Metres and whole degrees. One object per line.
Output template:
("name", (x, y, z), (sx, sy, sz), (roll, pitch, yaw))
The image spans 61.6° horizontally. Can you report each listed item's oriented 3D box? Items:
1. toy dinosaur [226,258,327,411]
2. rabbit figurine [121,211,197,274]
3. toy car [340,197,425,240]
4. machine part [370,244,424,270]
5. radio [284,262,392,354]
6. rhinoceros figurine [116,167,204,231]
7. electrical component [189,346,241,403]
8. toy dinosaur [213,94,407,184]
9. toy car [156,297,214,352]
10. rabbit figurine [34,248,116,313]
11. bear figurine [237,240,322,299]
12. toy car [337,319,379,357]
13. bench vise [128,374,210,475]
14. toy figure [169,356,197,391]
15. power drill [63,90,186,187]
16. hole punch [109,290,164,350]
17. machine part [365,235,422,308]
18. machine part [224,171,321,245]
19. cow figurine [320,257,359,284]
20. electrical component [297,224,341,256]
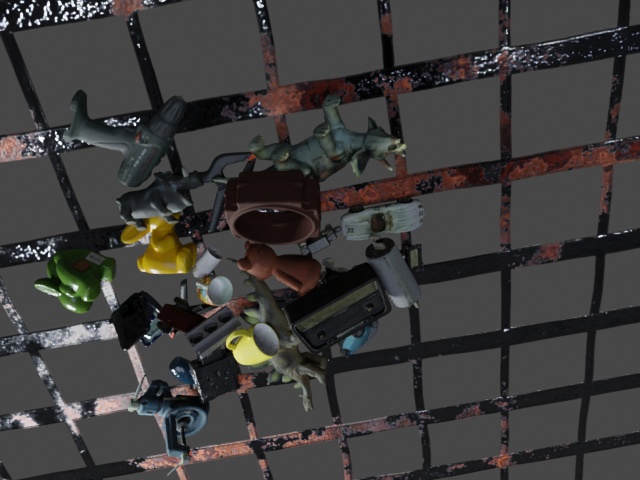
("toy dinosaur", (-0.105, 0.243, 1.377), (0.199, 0.105, 0.470), (-13, 106, 7))
("rabbit figurine", (-0.363, -0.014, 1.236), (0.162, 0.122, 0.173), (3, 103, 4))
("toy car", (0.149, -0.049, 1.273), (0.202, 0.056, 0.073), (-10, 117, 1))
("machine part", (0.189, 0.051, 1.339), (0.139, 0.039, 0.084), (-13, 125, 0))
("radio", (0.044, 0.162, 1.250), (0.230, 0.073, 0.131), (-29, 127, 0))
("rhinoceros figurine", (-0.341, -0.091, 1.158), (0.190, 0.073, 0.112), (-20, 72, 3))
("electrical component", (-0.277, 0.343, 1.407), (0.115, 0.058, 0.134), (-20, 108, -26))
("toy dinosaur", (-0.015, -0.175, 1.164), (0.405, 0.131, 0.192), (-20, 139, 20))
("toy car", (-0.311, 0.207, 1.326), (0.202, 0.053, 0.089), (33, 94, -36))
("rabbit figurine", (-0.582, 0.110, 1.266), (0.159, 0.121, 0.170), (21, 128, -10))
("bear figurine", (-0.099, 0.082, 1.287), (0.196, 0.120, 0.131), (11, 126, -3))
("toy car", (0.099, 0.225, 1.386), (0.103, 0.109, 0.161), (-4, 127, -22))
("bench vise", (-0.386, 0.475, 1.405), (0.223, 0.241, 0.129), (27, 110, -34))
("toy figure", (-0.337, 0.373, 1.447), (0.154, 0.064, 0.058), (49, 67, -28))
("power drill", (-0.414, -0.237, 1.127), (0.207, 0.086, 0.232), (20, 117, -22))
("hole punch", (-0.443, 0.200, 1.336), (0.142, 0.116, 0.092), (-41, 154, 22))
("machine part", (0.176, 0.079, 1.288), (0.079, 0.079, 0.243), (-29, 120, 10))
("machine part", (-0.098, -0.063, 1.165), (0.201, 0.087, 0.201), (0, 153, 1))
("cow figurine", (0.082, 0.106, 1.324), (0.167, 0.098, 0.068), (16, 109, -12))
("electrical component", (-0.004, -0.004, 1.272), (0.102, 0.078, 0.045), (-26, 108, 20))
